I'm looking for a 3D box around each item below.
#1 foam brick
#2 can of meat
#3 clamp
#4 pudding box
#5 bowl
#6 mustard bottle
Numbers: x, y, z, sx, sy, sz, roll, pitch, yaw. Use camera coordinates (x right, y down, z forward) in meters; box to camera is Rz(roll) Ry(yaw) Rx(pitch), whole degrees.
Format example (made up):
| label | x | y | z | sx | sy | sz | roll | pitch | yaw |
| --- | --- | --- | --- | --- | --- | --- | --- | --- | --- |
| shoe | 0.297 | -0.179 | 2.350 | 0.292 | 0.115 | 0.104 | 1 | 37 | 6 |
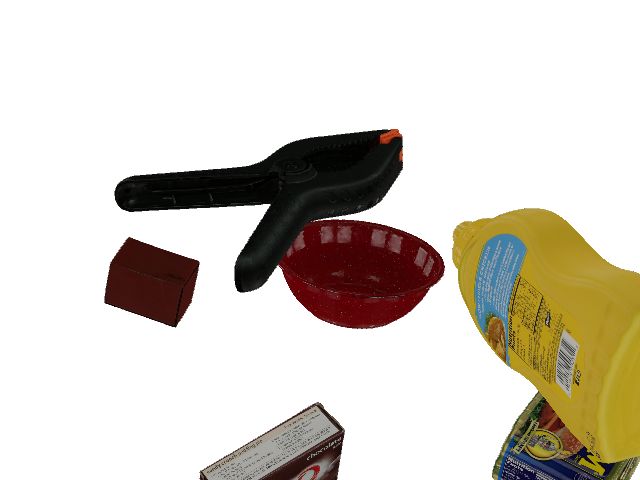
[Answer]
| label | x | y | z | sx | sy | sz | roll | pitch | yaw |
| --- | --- | --- | --- | --- | --- | --- | --- | --- | --- |
| foam brick | -0.167 | 0.041 | 1.054 | 0.078 | 0.051 | 0.053 | 19 | 33 | 4 |
| can of meat | 0.188 | 0.158 | 0.798 | 0.084 | 0.057 | 0.101 | 25 | 41 | 25 |
| clamp | -0.030 | -0.039 | 0.757 | 0.209 | 0.036 | 0.165 | -28 | 39 | -36 |
| pudding box | -0.038 | 0.184 | 0.814 | 0.113 | 0.090 | 0.039 | -29 | 56 | -28 |
| bowl | 0.033 | 0.037 | 1.000 | 0.162 | 0.055 | 0.162 | 5 | 24 | -2 |
| mustard bottle | 0.129 | 0.036 | 0.615 | 0.058 | 0.096 | 0.192 | -10 | 29 | -20 |
